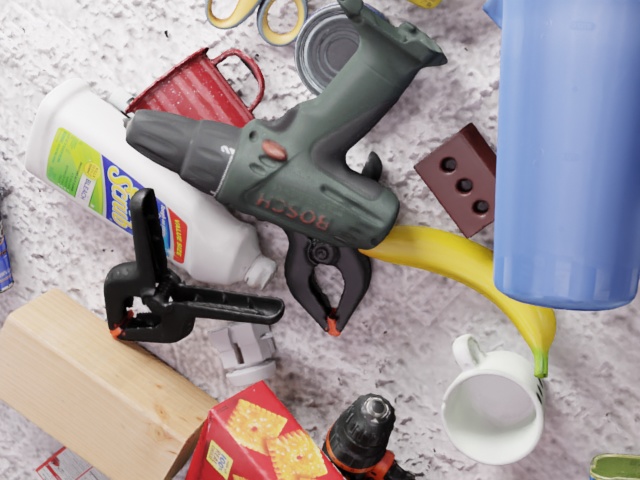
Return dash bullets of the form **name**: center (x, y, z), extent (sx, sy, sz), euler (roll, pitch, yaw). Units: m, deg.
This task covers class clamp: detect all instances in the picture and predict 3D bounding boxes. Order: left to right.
- **clamp**: center (-0.147, 0.039, 0.968), extent (0.164, 0.036, 0.210), euler (47, 139, -17)
- **clamp**: center (-0.006, 0.001, 0.953), extent (0.120, 0.039, 0.171), euler (6, 107, 16)

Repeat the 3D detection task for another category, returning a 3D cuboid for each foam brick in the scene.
- **foam brick**: center (0.125, -0.050, 0.888), extent (0.053, 0.051, 0.078), euler (-37, 91, 24)

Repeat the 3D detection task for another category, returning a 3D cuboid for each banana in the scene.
- **banana**: center (0.127, 0.033, 0.907), extent (0.198, 0.069, 0.037), euler (35, 150, 13)

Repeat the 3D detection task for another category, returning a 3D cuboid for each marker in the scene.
- **marker**: center (-0.143, -0.096, 0.983), extent (0.121, 0.020, 0.020), euler (40, 113, 4)

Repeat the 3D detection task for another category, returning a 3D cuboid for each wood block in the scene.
- **wood block**: center (-0.213, 0.148, 1.038), extent (0.206, 0.090, 0.091), euler (34, 113, 6)

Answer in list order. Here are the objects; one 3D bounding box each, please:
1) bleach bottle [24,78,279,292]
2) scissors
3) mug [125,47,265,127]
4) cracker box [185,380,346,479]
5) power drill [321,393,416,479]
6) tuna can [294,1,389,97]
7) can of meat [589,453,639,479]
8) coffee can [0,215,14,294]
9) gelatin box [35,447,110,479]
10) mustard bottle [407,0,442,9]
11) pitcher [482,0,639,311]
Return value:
- **bleach bottle**: center (-0.146, -0.039, 0.972), extent (0.251, 0.068, 0.103), euler (33, 129, 5)
- **scissors**: center (-0.013, -0.238, 0.880), extent (0.096, 0.016, 0.202), euler (38, 117, -24)
- **mug**: center (-0.099, -0.116, 0.930), extent (0.117, 0.093, 0.081), euler (-38, 96, 4)
- **cracker box**: center (-0.030, 0.257, 0.952), extent (0.214, 0.072, 0.164), euler (48, 142, 22)
- **power drill**: center (0.087, 0.217, 0.937), extent (0.188, 0.057, 0.185), euler (32, 148, 7)
- **tuna can**: center (0.021, -0.157, 0.895), extent (0.086, 0.033, 0.086), euler (3, 108, 8)
- **can of meat**: center (0.281, 0.234, 0.914), extent (0.102, 0.057, 0.084), euler (0, 103, 18)
- **coffee can**: center (-0.360, -0.016, 1.033), extent (0.103, 0.102, 0.140), euler (-2, 105, 19)
- **gelatin box**: center (-0.240, 0.239, 1.105), extent (0.089, 0.030, 0.073), euler (-39, 92, 24)
- **mustard bottle**: center (0.027, -0.260, 0.820), extent (0.191, 0.058, 0.096), euler (23, 119, -15)
- **pitcher**: center (0.202, -0.073, 0.791), extent (0.144, 0.149, 0.243), euler (1, 99, -16)
